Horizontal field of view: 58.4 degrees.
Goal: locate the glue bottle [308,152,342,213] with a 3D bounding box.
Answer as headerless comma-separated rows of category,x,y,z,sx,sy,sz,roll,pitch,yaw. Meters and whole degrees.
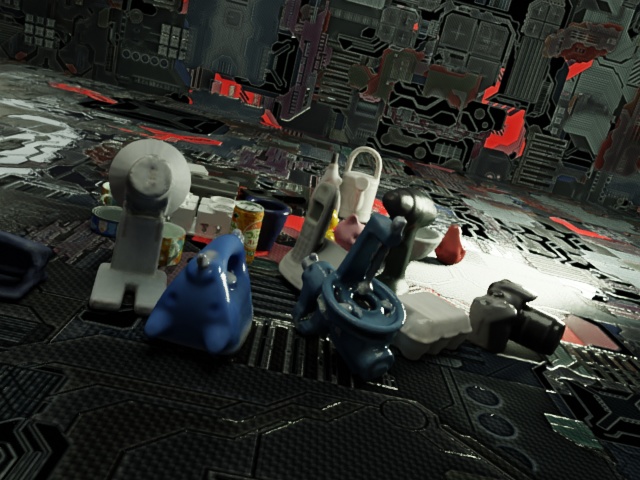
glue bottle,0.022,-0.137,1.447,0.078,0.173,0.037,10,17,-13

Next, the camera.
camera,0.335,0.134,0.966,0.136,0.101,0.144,25,20,32

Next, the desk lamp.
desk lamp,-0.250,-0.031,0.820,0.118,0.213,0.203,8,18,-18

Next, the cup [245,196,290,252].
cup,-0.121,-0.032,1.131,0.092,0.095,0.117,-1,23,-41

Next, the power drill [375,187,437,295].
power drill,0.146,0.001,1.051,0.075,0.208,0.230,21,18,22

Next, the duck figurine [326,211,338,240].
duck figurine,0.013,-0.026,1.239,0.077,0.086,0.104,11,17,-11

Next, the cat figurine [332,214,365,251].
cat figurine,0.036,-0.001,1.122,0.128,0.118,0.067,5,19,-28

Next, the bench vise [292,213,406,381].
bench vise,0.035,0.052,0.779,0.206,0.220,0.122,25,20,33

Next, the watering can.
watering can,0.109,-0.151,1.526,0.101,0.194,0.172,7,18,-22

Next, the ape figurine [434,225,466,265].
ape figurine,0.314,0.008,1.364,0.077,0.092,0.076,19,18,14

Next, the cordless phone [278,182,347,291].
cordless phone,0.009,0.003,0.970,0.094,0.185,0.147,0,22,-38

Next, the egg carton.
egg carton,0.160,0.130,0.889,0.151,0.069,0.107,-3,24,-44

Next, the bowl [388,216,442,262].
bowl,0.185,0.004,1.302,0.167,0.075,0.167,13,17,-4

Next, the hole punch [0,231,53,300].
hole punch,-0.417,0.015,0.747,0.108,0.091,0.101,13,17,-4

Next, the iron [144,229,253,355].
iron,-0.137,0.051,0.776,0.118,0.141,0.258,15,17,2
